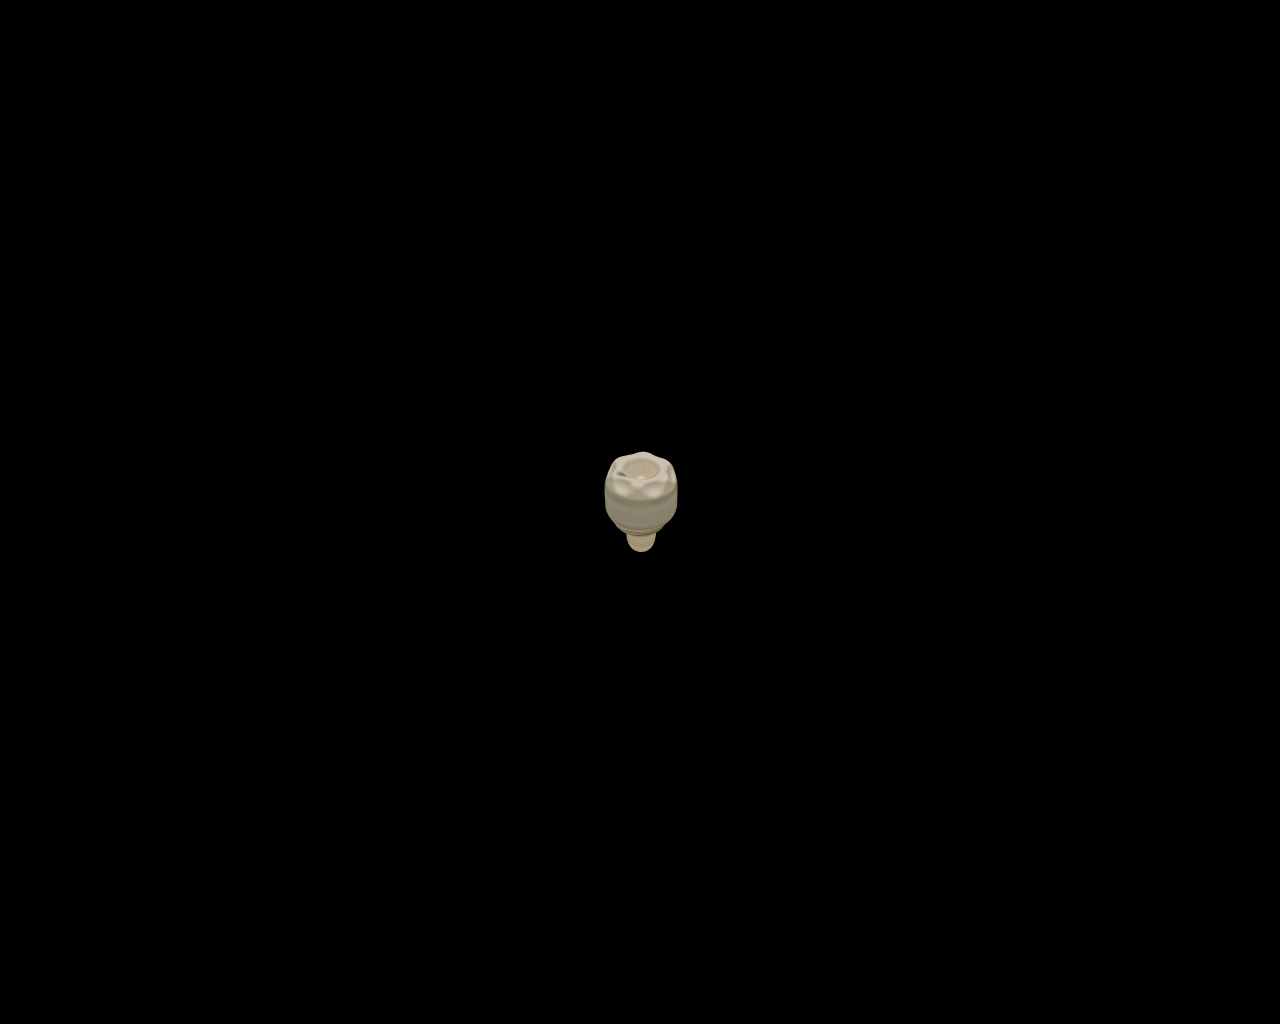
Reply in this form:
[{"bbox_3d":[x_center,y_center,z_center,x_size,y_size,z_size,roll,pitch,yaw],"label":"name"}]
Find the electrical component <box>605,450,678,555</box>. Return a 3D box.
[{"bbox_3d":[0.001,-0.003,0.650,0.043,0.062,0.043,0,38,0],"label":"electrical component"}]
